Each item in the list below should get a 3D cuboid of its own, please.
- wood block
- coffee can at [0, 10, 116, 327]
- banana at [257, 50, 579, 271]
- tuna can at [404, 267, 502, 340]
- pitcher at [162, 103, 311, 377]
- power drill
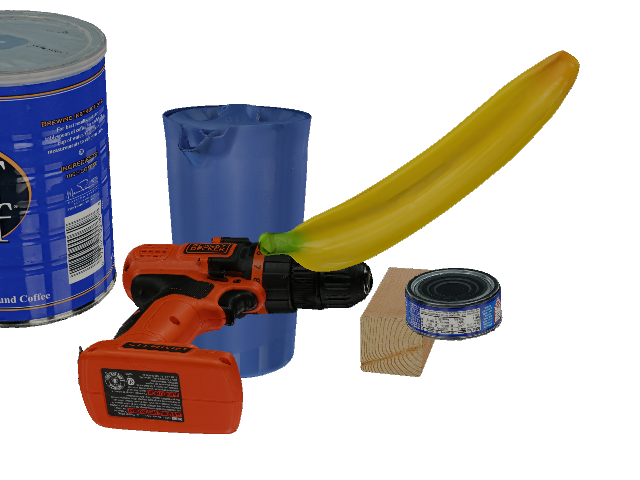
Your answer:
[{"bbox_3d":[0.126,0.118,1.605,0.091,0.090,0.206,4,20,14],"label":"wood block"},{"bbox_3d":[-0.162,-0.040,0.566,0.103,0.140,0.103,2,28,-1],"label":"coffee can"},{"bbox_3d":[0.059,-0.034,0.593,0.198,0.037,0.069,-33,-12,-1],"label":"banana"},{"bbox_3d":[0.117,0.055,0.946,0.086,0.034,0.086,-4,21,1],"label":"tuna can"},{"bbox_3d":[-0.071,-0.005,0.993,0.149,0.243,0.145,-4,16,-20],"label":"pitcher"},{"bbox_3d":[-0.066,0.056,0.718,0.184,0.057,0.187,0,23,12],"label":"power drill"}]
